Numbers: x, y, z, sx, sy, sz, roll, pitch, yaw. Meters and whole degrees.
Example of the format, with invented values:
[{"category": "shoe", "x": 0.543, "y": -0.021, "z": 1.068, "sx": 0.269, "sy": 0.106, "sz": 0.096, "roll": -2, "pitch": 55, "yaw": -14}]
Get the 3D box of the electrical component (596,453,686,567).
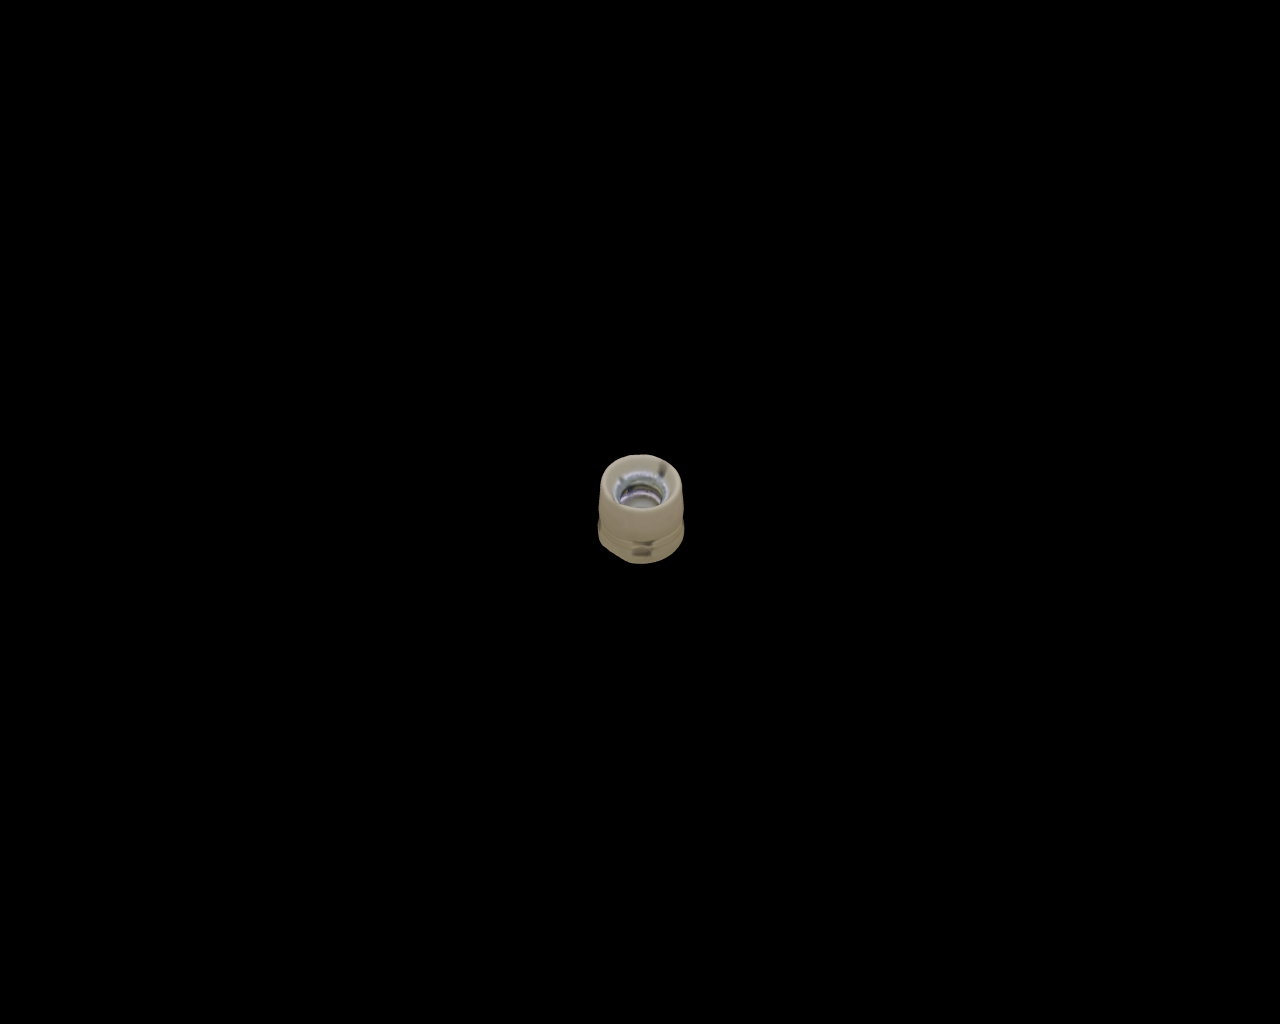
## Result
[{"category": "electrical component", "x": 0.001, "y": -0.003, "z": 0.650, "sx": 0.055, "sy": 0.055, "sz": 0.047, "roll": 0, "pitch": -42, "yaw": 0}]
